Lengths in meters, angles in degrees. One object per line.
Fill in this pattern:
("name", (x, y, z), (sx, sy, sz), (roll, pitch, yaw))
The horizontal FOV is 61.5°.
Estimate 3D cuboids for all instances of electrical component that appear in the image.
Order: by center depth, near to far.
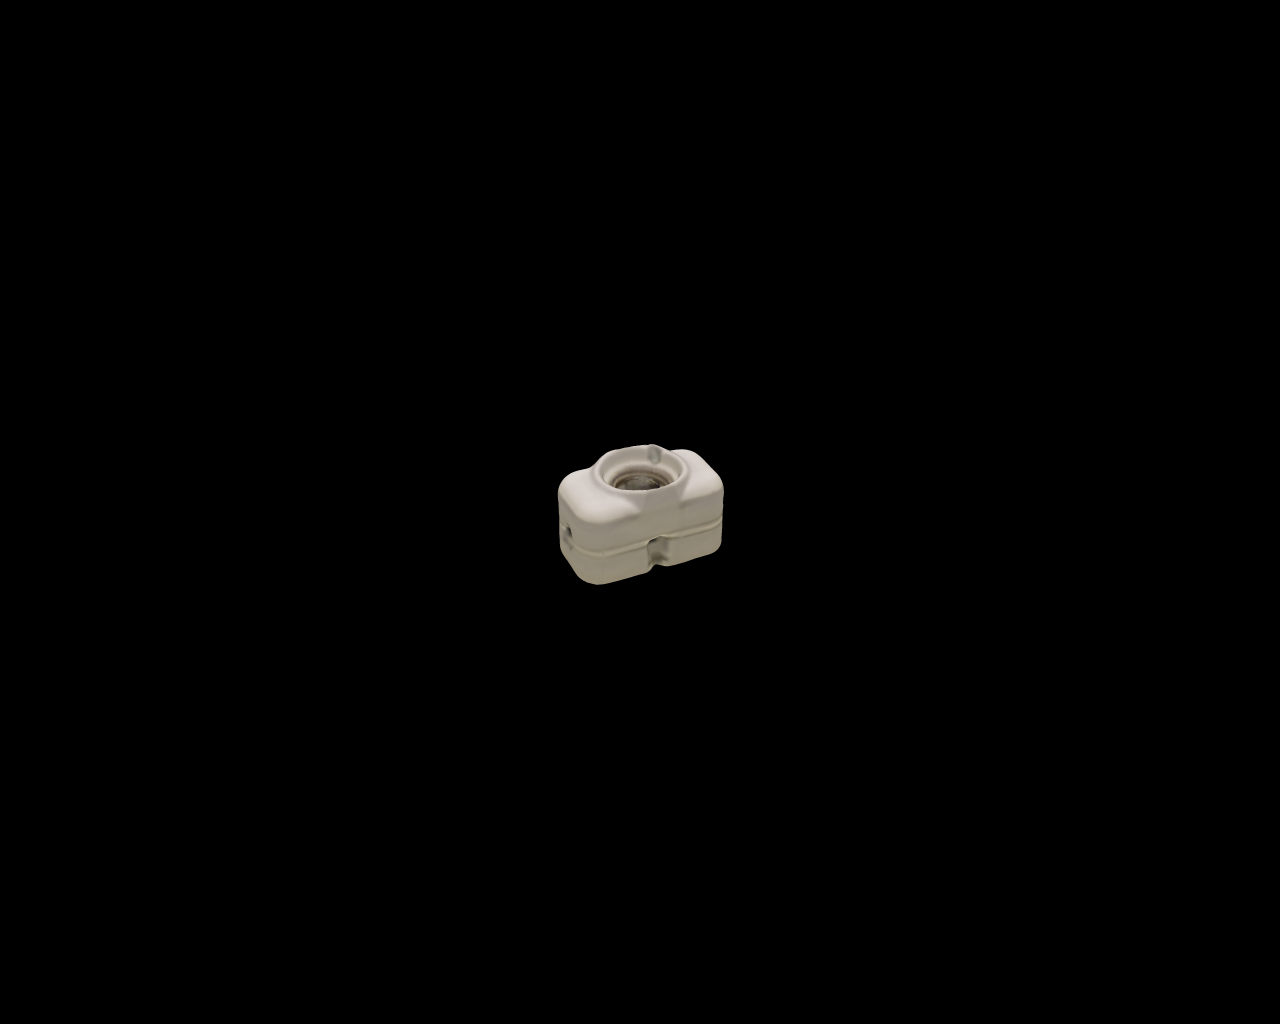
("electrical component", (0.001, -0.003, 0.650), (0.095, 0.059, 0.054), (-14, 36, -20))
